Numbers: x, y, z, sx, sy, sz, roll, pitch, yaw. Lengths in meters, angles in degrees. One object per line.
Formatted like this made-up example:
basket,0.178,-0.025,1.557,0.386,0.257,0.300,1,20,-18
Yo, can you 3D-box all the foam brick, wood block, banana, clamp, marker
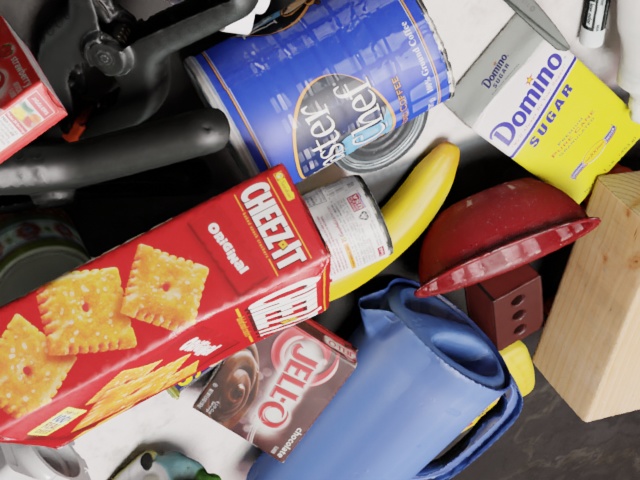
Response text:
foam brick,0.168,0.053,0.980,0.053,0.051,0.078,-28,138,-11
wood block,0.272,0.049,0.939,0.090,0.090,0.206,-8,128,-25
banana,0.036,-0.002,0.848,0.197,0.037,0.069,-34,139,-5
clamp,-0.105,-0.112,0.602,0.039,0.120,0.172,-64,179,-40
marker,0.214,-0.201,0.804,0.020,0.020,0.121,-20,136,-19
clamp,-0.152,-0.041,0.627,0.209,0.036,0.165,-8,173,-17

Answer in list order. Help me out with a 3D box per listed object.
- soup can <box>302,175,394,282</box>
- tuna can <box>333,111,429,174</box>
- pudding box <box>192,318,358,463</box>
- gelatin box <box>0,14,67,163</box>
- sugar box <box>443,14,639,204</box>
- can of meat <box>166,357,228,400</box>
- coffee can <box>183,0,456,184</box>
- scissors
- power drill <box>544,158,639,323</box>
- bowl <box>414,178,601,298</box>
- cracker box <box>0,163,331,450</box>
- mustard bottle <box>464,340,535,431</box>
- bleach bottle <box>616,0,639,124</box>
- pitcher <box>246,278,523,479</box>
soup can,-0.005,0.001,0.788,0.102,0.068,0.068,-24,138,-4
tuna can,0.035,-0.090,0.769,0.086,0.034,0.086,-19,136,-20
pudding box,-0.036,0.112,0.866,0.090,0.039,0.114,33,111,-6
gelatin box,-0.186,-0.077,0.582,0.073,0.089,0.030,-36,136,-3
sugar box,0.185,-0.100,0.856,0.176,0.048,0.093,24,110,-47
can of meat,-0.102,0.058,0.792,0.084,0.057,0.102,-36,139,-6
coffee can,-0.001,-0.101,0.674,0.140,0.103,0.102,-29,138,-4
scissors,0.095,-0.176,0.722,0.096,0.016,0.201,-33,128,5
power drill,0.291,0.005,1.019,0.184,0.057,0.188,-12,130,-22
bowl,0.143,-0.007,0.874,0.162,0.055,0.162,-20,169,-4
cracker box,-0.099,0.051,0.656,0.213,0.072,0.164,-27,169,-6
mustard bottle,0.115,0.161,1.036,0.191,0.058,0.096,-29,144,-9
bleach bottle,0.254,-0.195,0.778,0.102,0.068,0.251,-32,137,-34
pitcher,0.052,0.167,0.941,0.243,0.149,0.144,-51,159,20
